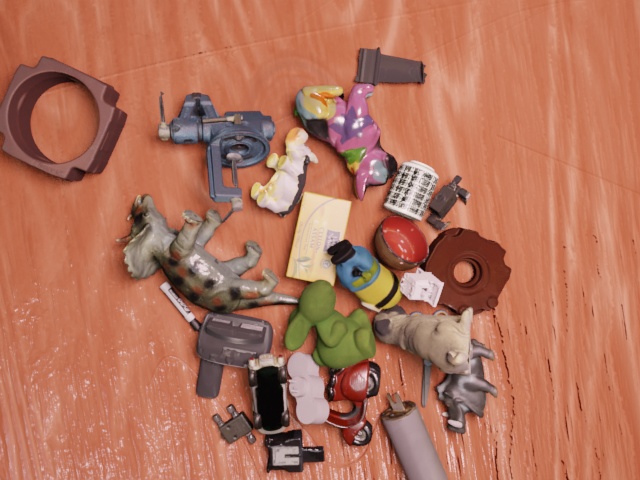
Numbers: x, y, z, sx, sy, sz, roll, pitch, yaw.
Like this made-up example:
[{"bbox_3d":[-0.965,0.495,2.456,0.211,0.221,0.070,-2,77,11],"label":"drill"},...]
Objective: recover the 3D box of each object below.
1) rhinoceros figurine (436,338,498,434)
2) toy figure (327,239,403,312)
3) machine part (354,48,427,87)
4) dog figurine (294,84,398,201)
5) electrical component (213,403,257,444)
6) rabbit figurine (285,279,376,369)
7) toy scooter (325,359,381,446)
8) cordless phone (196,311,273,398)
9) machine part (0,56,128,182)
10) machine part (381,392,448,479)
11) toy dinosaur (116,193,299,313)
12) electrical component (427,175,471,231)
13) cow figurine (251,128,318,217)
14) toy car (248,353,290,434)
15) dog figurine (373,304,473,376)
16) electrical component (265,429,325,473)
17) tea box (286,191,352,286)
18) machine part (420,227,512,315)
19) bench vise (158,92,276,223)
[{"bbox_3d":[0.289,0.288,1.067,0.112,0.073,0.190,3,92,-2],"label":"rhinoceros figurine"},{"bbox_3d":[0.089,0.069,1.014,0.089,0.082,0.180,-17,131,28],"label":"toy figure"},{"bbox_3d":[0.141,-0.335,1.055,0.139,0.039,0.084,9,88,1],"label":"machine part"},{"bbox_3d":[0.050,-0.183,1.029,0.192,0.108,0.219,-3,95,-1],"label":"dog figurine"},{"bbox_3d":[-0.172,0.382,1.093,0.063,0.021,0.094,-35,94,2],"label":"electrical component"},{"bbox_3d":[0.009,0.152,1.033,0.159,0.121,0.170,-23,111,16],"label":"rabbit figurine"},{"bbox_3d":[0.045,0.317,1.068,0.135,0.075,0.183,8,97,1],"label":"toy scooter"},{"bbox_3d":[-0.176,0.241,1.069,0.147,0.089,0.184,11,104,-2],"label":"cordless phone"},{"bbox_3d":[-0.493,-0.228,1.031,0.201,0.087,0.201,25,93,-3],"label":"machine part"},{"bbox_3d":[0.188,0.413,1.071,0.079,0.079,0.243,-24,94,1],"label":"machine part"},{"bbox_3d":[-0.216,0.065,1.038,0.404,0.131,0.192,42,109,-10],"label":"toy dinosaur"},{"bbox_3d":[0.253,-0.069,1.055,0.045,0.078,0.102,38,86,22],"label":"electrical component"},{"bbox_3d":[-0.055,-0.128,1.043,0.098,0.068,0.167,28,95,-36],"label":"cow figurine"},{"bbox_3d":[-0.099,0.298,1.041,0.073,0.056,0.201,-5,119,-6],"label":"toy car"},{"bbox_3d":[0.182,0.183,0.993,0.191,0.172,0.121,1,87,17],"label":"dog figurine"},{"bbox_3d":[-0.051,0.423,1.083,0.119,0.048,0.074,-6,93,-1],"label":"electrical component"},{"bbox_3d":[-0.002,-0.003,1.054,0.098,0.068,0.169,11,92,0],"label":"tea box"},{"bbox_3d":[0.287,0.063,1.065,0.179,0.056,0.179,0,91,0],"label":"machine part"},{"bbox_3d":[-0.188,-0.162,0.999,0.223,0.129,0.240,1,65,-23],"label":"bench vise"}]
